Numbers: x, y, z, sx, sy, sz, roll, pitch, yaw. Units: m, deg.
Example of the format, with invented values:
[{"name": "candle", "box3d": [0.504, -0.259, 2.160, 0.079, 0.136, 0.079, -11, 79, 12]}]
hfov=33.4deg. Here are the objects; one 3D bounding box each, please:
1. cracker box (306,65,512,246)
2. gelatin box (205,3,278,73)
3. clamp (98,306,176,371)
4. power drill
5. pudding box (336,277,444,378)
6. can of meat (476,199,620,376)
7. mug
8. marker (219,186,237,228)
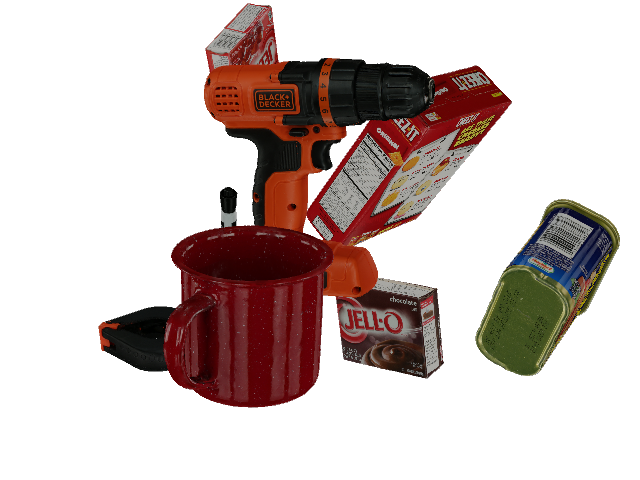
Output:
[{"name": "cracker box", "box3d": [0.097, -0.094, 1.221, 0.163, 0.072, 0.214, -22, -24, -45]}, {"name": "gelatin box", "box3d": [-0.072, -0.173, 1.021, 0.030, 0.073, 0.089, 14, 46, 21]}, {"name": "clamp", "box3d": [-0.115, 0.086, 0.991, 0.171, 0.039, 0.120, 9, 26, 7]}, {"name": "power drill", "box3d": [0.003, -0.051, 0.846, 0.185, 0.188, 0.057, 3, 19, 22]}, {"name": "pudding box", "box3d": [0.071, 0.087, 1.114, 0.114, 0.090, 0.039, 7, 24, 37]}, {"name": "can of meat", "box3d": [0.158, 0.036, 0.751, 0.057, 0.102, 0.083, 31, 48, 17]}, {"name": "mug", "box3d": [-0.046, 0.048, 0.615, 0.093, 0.081, 0.117, 14, 24, 30]}, {"name": "marker", "box3d": [-0.102, -0.010, 1.192, 0.020, 0.121, 0.020, 2, 41, -2]}]
